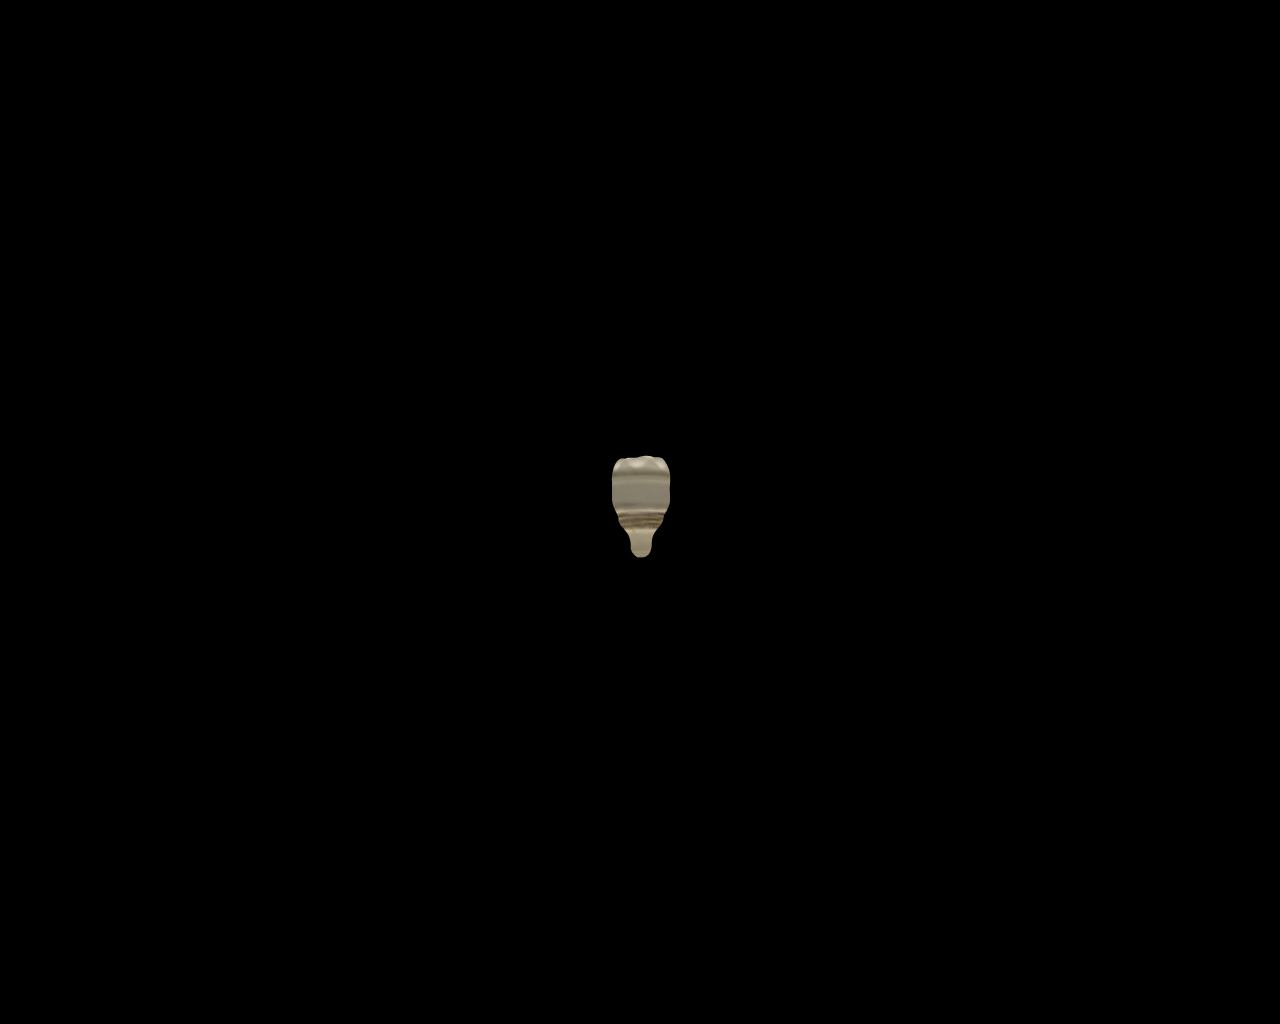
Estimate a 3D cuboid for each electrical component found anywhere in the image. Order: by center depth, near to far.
[{"bbox_3d":[0.001,-0.003,0.650,0.035,0.061,0.035,0,-3,0],"label":"electrical component"}]
